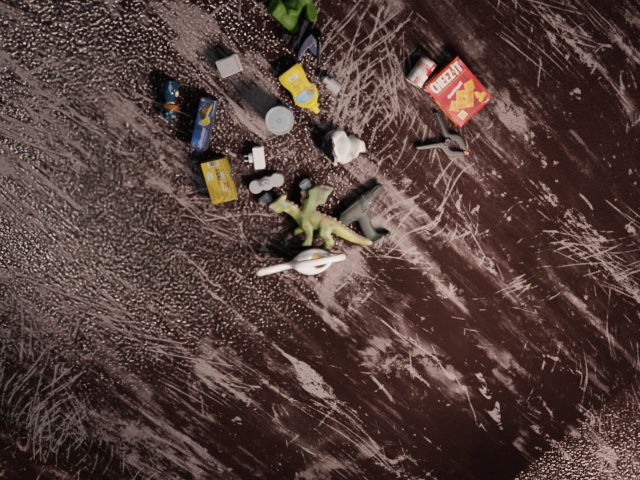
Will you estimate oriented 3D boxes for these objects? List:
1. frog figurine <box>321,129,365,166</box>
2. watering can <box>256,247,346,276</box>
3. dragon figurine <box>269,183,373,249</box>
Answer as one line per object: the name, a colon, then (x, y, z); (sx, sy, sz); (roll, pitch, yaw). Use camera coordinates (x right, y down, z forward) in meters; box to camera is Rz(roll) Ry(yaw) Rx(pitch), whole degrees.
frog figurine: (0.089, -0.364, 1.982); (0.161, 0.122, 0.136); (-26, 101, -31)
watering can: (-0.070, 0.090, 2.036); (0.347, 0.224, 0.104); (-10, 90, 2)
dragon figurine: (0.006, -0.101, 2.008); (0.410, 0.124, 0.238); (3, 112, 5)
